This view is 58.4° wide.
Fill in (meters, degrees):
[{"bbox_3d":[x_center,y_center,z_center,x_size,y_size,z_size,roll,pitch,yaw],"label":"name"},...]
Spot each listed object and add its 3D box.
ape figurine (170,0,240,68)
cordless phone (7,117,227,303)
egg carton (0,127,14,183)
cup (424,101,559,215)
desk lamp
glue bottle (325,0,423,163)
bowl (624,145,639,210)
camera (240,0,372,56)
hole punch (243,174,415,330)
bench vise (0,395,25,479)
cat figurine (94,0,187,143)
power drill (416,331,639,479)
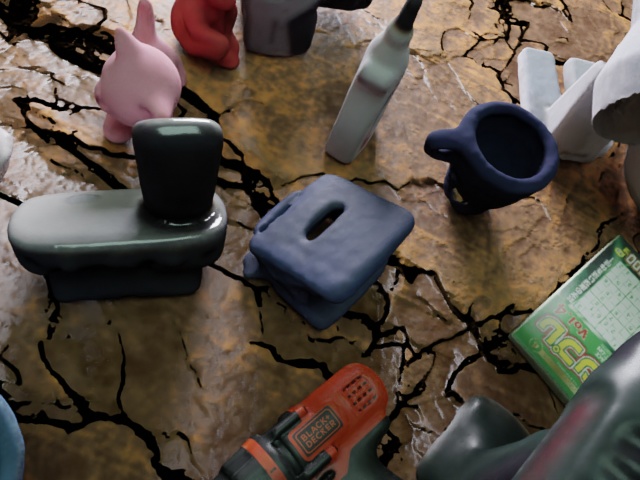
[{"bbox_3d":[-0.099,-0.216,0.528,0.076,0.092,0.078,27,62,-1],"label":"ape figurine"},{"bbox_3d":[-0.133,-0.031,0.381,0.148,0.185,0.094,-7,67,-17],"label":"cordless phone"},{"bbox_3d":[-0.302,-0.041,0.407,0.107,0.069,0.150,27,62,-1],"label":"egg carton"},{"bbox_3d":[0.139,-0.064,0.518,0.118,0.095,0.091,4,65,-13],"label":"cup"},{"bbox_3d":[0.282,-0.159,0.532,0.118,0.213,0.203,9,64,-10],"label":"desk lamp"},{"bbox_3d":[0.049,-0.138,0.485,0.037,0.173,0.078,28,62,0],"label":"glue bottle"},{"bbox_3d":[0.378,-0.060,0.590,0.167,0.074,0.167,6,64,-12],"label":"bowl"},{"bbox_3d":[-0.008,-0.267,0.571,0.137,0.100,0.143,3,65,-13],"label":"camera"},{"bbox_3d":[0.004,0.002,0.455,0.101,0.091,0.109,42,63,7],"label":"hole punch"},{"bbox_3d":[-0.239,0.088,0.278,0.207,0.219,0.122,44,63,8],"label":"bench vise"},{"bbox_3d":[-0.144,-0.135,0.464,0.067,0.117,0.128,3,65,-13],"label":"cat figurine"},{"bbox_3d":[0.150,0.133,0.365,0.075,0.208,0.230,43,63,8],"label":"power drill"}]
